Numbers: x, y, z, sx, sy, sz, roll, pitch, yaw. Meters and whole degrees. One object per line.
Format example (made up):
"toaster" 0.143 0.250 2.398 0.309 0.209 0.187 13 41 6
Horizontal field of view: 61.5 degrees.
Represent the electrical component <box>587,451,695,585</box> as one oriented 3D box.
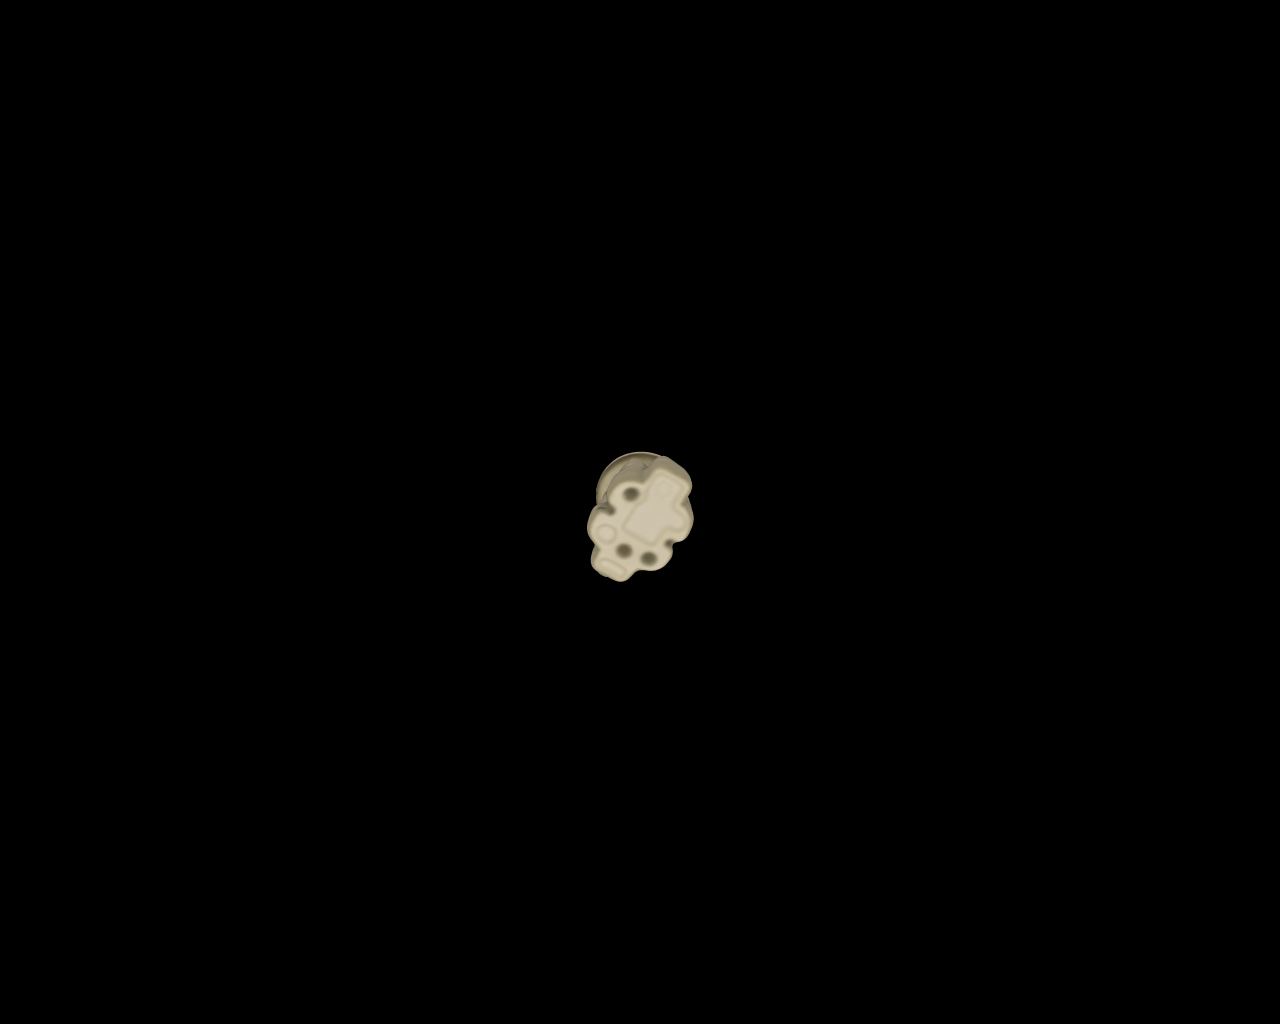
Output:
"electrical component" 0.001 -0.003 0.650 0.058 0.078 0.057 30 20 -12
